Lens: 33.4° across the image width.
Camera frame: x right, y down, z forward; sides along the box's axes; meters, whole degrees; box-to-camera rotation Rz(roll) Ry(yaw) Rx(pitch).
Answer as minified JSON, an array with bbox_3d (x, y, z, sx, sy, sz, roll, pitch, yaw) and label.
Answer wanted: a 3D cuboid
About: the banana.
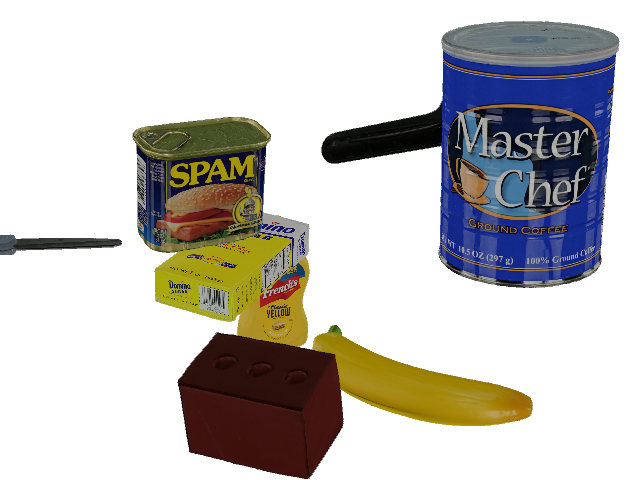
[{"bbox_3d":[0.060,0.101,0.801,0.198,0.037,0.069,19,37,39],"label":"banana"}]

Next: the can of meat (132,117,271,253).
[{"bbox_3d":[-0.092,-0.043,0.823,0.101,0.084,0.057,-10,30,-25],"label":"can of meat"}]

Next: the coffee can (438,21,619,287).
[{"bbox_3d":[0.124,-0.055,0.653,0.103,0.140,0.103,-1,21,0],"label":"coffee can"}]

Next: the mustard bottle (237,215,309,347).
[{"bbox_3d":[-0.063,0.057,1.452,0.096,0.192,0.058,-5,24,-17],"label":"mustard bottle"}]

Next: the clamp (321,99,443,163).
[{"bbox_3d":[0.129,-0.087,0.872,0.209,0.036,0.165,-29,42,-27],"label":"clamp"}]

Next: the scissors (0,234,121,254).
[{"bbox_3d":[-0.273,0.010,0.871,0.202,0.016,0.096,5,24,6],"label":"scissors"}]

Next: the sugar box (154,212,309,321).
[{"bbox_3d":[-0.090,0.021,1.136,0.093,0.048,0.176,14,31,21],"label":"sugar box"}]

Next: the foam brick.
[{"bbox_3d":[-0.033,0.093,0.604,0.078,0.051,0.053,8,31,20],"label":"foam brick"}]
